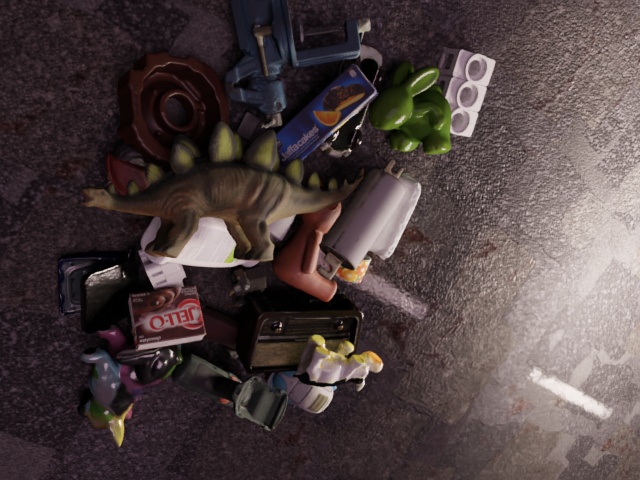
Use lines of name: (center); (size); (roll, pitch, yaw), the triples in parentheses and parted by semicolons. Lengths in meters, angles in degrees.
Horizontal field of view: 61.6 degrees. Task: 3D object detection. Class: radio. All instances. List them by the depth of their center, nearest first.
radio: (-0.035, 0.174, 1.022); (0.229, 0.073, 0.131); (3, 111, -29)

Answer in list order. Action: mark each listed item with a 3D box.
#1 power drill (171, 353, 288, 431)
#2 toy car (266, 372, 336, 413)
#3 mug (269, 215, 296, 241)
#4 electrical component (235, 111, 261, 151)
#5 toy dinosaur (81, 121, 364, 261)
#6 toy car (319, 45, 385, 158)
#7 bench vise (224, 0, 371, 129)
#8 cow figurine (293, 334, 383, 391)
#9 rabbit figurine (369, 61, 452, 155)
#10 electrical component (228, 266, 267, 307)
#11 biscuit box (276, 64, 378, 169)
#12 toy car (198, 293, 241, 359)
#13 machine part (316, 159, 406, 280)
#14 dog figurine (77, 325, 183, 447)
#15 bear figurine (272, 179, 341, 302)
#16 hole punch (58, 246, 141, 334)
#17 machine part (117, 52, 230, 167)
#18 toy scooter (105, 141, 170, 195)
power drill: (-0.152, 0.288, 1.012); (0.231, 0.207, 0.086); (39, 71, -33)
toy car: (-0.028, 0.318, 1.142); (0.161, 0.103, 0.109); (38, 93, -32)
mug: (-0.086, -0.070, 0.961); (0.109, 0.081, 0.107); (37, 81, -27)
electrical component: (-0.134, -0.156, 0.912); (0.074, 0.048, 0.119); (30, 98, -33)
toy dinosaur: (-0.110, -0.066, 0.799); (0.471, 0.105, 0.198); (2, 92, -41)
toy car: (0.054, -0.244, 0.962); (0.073, 0.056, 0.201); (9, 109, -36)
bench vise: (-0.037, -0.294, 0.844); (0.241, 0.129, 0.223); (-10, 97, -2)
cow figurine: (0.036, 0.242, 1.004); (0.167, 0.068, 0.098); (18, 109, -28)
rabbit figurine: (0.163, -0.234, 0.960); (0.170, 0.121, 0.159); (-1, 112, -46)
electrical component: (-0.136, 0.087, 0.999); (0.078, 0.045, 0.102); (-10, 152, -16)
biscuit box: (0.001, -0.203, 0.904); (0.202, 0.059, 0.063); (-39, 93, 16)
toy car: (-0.201, 0.159, 1.015); (0.202, 0.053, 0.089); (31, 114, -33)
machine part: (0.074, -0.036, 0.929); (0.079, 0.079, 0.243); (42, 74, -34)
dog figurine: (-0.337, 0.259, 0.956); (0.192, 0.108, 0.219); (0, 117, -6)
bear figurine: (-0.005, -0.004, 1.005); (0.132, 0.120, 0.195); (28, 92, -36)
hole punch: (-0.366, 0.078, 0.889); (0.116, 0.092, 0.142); (-21, 122, -55)
machine part: (-0.219, -0.192, 0.810); (0.179, 0.056, 0.179); (1, 88, -43)
toy scooter: (-0.268, -0.072, 0.869); (0.183, 0.075, 0.135); (19, 103, -36)
